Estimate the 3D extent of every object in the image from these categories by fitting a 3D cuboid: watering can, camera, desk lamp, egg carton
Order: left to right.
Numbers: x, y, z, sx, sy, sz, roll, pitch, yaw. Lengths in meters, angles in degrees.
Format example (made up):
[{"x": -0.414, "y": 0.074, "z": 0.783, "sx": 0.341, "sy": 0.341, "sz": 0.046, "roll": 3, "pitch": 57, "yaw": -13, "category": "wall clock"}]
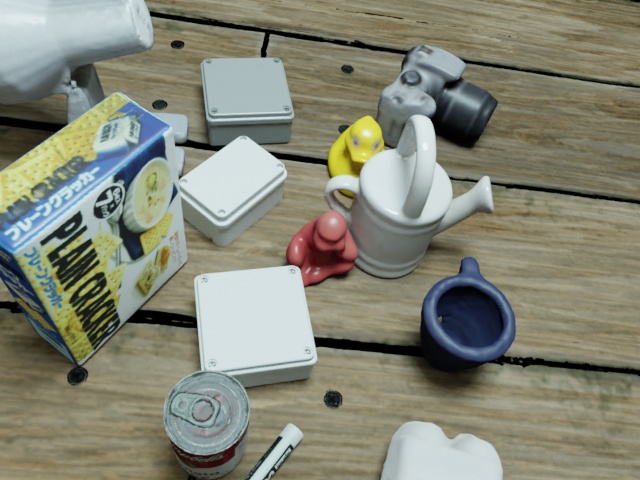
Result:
[{"x": -0.254, "y": -0.176, "z": 0.622, "sx": 0.203, "sy": 0.213, "sz": 0.118, "roll": 1, "pitch": 57, "yaw": -9, "category": "desk lamp"}, {"x": 0.096, "y": -0.051, "z": 0.611, "sx": 0.173, "sy": 0.194, "sz": 0.100, "roll": -12, "pitch": 60, "yaw": -17, "category": "watering can"}, {"x": 0.100, "y": 0.238, "z": 0.498, "sx": 0.107, "sy": 0.069, "sz": 0.150, "roll": 16, "pitch": 56, "yaw": 2, "category": "egg carton"}, {"x": 0.162, "y": -0.186, "z": 0.767, "sx": 0.136, "sy": 0.101, "sz": 0.143, "roll": 29, "pitch": 57, "yaw": 10, "category": "camera"}]

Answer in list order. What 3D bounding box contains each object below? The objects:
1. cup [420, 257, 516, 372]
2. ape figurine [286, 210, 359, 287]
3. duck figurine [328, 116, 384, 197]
[{"x": 0.140, "y": 0.084, "z": 0.590, "sx": 0.091, "sy": 0.095, "sz": 0.118, "roll": 11, "pitch": 56, "yaw": -2, "category": "cup"}, {"x": 0.006, "y": 0.002, "z": 0.623, "sx": 0.078, "sy": 0.092, "sz": 0.076, "roll": 17, "pitch": 56, "yaw": 2, "category": "ape figurine"}, {"x": 0.053, "y": -0.117, "z": 0.712, "sx": 0.077, "sy": 0.086, "sz": 0.104, "roll": 8, "pitch": 56, "yaw": -4, "category": "duck figurine"}]
